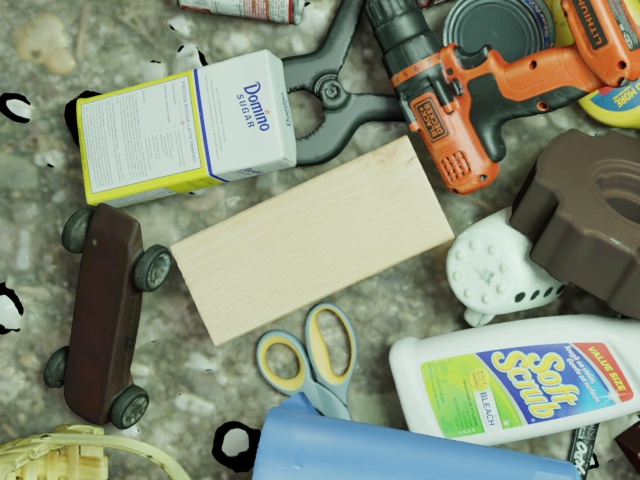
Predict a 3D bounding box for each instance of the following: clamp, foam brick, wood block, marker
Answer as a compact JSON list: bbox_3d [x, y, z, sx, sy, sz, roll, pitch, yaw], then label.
[{"bbox_3d":[0.020,-0.119,0.896,0.210,0.036,0.164,-39,91,2],"label":"clamp"},{"bbox_3d":[0.282,0.173,0.864,0.053,0.078,0.051,-36,88,1],"label":"foam brick"},{"bbox_3d":[-0.006,0.001,0.872,0.206,0.090,0.091,-25,89,3],"label":"wood block"},{"bbox_3d":[0.218,0.186,0.896,0.020,0.020,0.121,13,91,3],"label":"marker"}]

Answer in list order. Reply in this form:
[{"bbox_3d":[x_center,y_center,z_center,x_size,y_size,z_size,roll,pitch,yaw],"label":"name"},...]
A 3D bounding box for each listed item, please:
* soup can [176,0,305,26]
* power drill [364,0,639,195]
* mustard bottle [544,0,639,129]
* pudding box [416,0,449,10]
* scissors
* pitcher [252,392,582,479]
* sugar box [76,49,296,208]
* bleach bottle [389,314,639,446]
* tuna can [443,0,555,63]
[{"bbox_3d":[-0.063,-0.218,0.884,0.102,0.068,0.068,9,91,3],"label":"soup can"},{"bbox_3d":[0.137,-0.147,0.812,0.188,0.057,0.184,-25,93,36],"label":"power drill"},{"bbox_3d":[0.243,-0.150,0.872,0.096,0.058,0.191,-40,89,14],"label":"mustard bottle"},{"bbox_3d":[0.105,-0.258,0.879,0.090,0.039,0.113,-23,90,-15],"label":"pudding box"},{"bbox_3d":[0.000,0.154,0.910,0.096,0.016,0.202,-6,90,5],"label":"scissors"},{"bbox_3d":[0.066,0.215,0.797,0.243,0.145,0.149,7,105,6],"label":"pitcher"},{"bbox_3d":[-0.111,-0.088,0.877,0.176,0.048,0.093,-11,81,14],"label":"sugar box"},{"bbox_3d":[0.188,0.099,0.843,0.251,0.068,0.102,-17,90,19],"label":"bleach bottle"},{"bbox_3d":[0.145,-0.164,0.861,0.086,0.033,0.086,16,123,26],"label":"tuna can"}]
